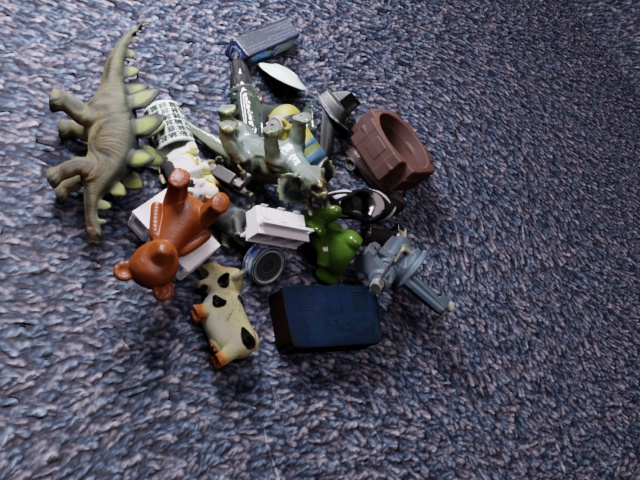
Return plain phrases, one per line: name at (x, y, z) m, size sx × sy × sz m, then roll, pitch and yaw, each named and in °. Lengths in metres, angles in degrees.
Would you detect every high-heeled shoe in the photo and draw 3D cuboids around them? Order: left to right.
high-heeled shoe at (0.111, -0.082, 1.237) m, size 0.249 × 0.145 × 0.086 m, roll -5°, pitch 91°, yaw -20°

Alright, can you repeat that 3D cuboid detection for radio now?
radio at (0.016, 0.165, 1.121) m, size 0.229 × 0.073 × 0.131 m, roll 2°, pitch 67°, yaw -29°

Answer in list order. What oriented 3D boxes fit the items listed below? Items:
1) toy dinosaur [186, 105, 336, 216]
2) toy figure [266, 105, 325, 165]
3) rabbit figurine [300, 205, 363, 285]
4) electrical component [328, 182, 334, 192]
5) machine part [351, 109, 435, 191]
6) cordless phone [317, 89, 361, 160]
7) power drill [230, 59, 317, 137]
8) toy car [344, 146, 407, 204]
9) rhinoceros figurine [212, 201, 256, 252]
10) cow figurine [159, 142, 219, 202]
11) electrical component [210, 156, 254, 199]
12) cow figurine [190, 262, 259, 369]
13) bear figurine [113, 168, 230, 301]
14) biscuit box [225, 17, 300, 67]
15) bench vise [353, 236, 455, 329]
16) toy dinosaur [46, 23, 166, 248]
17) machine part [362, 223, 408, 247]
toy dinosaur at (-0.125, -0.173, 1.133) m, size 0.405 × 0.191 × 0.131 m, roll 17°, pitch 40°, yaw 29°
toy figure at (-0.048, -0.214, 1.190) m, size 0.180 × 0.082 × 0.089 m, roll 50°, pitch 40°, yaw -8°
rabbit figurine at (-0.002, -0.003, 1.157) m, size 0.170 × 0.159 × 0.121 m, roll 32°, pitch 63°, yaw 4°
electrical component at (-0.009, -0.147, 1.269) m, size 0.075 × 0.048 × 0.119 m, roll -29°, pitch 85°, yaw -37°
machine part at (0.182, -0.224, 1.347) m, size 0.201 × 0.087 × 0.201 m, roll -14°, pitch 69°, yaw -53°
cordless phone at (0.039, -0.272, 1.344) m, size 0.146 × 0.089 × 0.184 m, roll 3°, pitch 94°, yaw -73°
power drill at (-0.111, -0.313, 1.269) m, size 0.207 × 0.086 × 0.232 m, roll 10°, pitch 64°, yaw -32°
toy car at (0.144, -0.160, 1.367) m, size 0.202 × 0.053 × 0.089 m, roll 51°, pitch 55°, yaw -2°
rhinoceros figurine at (-0.171, -0.036, 1.109) m, size 0.190 × 0.073 × 0.112 m, roll 29°, pitch 45°, yaw -14°
cow figurine at (-0.255, -0.114, 1.040) m, size 0.098 × 0.068 × 0.167 m, roll -24°, pitch 49°, yaw -15°
electrical component at (-0.182, -0.131, 1.104) m, size 0.102 × 0.078 × 0.045 m, roll 29°, pitch 80°, yaw 29°
cow figurine at (-0.176, 0.130, 1.013) m, size 0.127 × 0.085 × 0.195 m, roll -19°, pitch 76°, yaw -30°
bear figurine at (-0.257, -0.005, 0.924) m, size 0.120 × 0.132 × 0.196 m, roll 33°, pitch 49°, yaw -12°
biscuit box at (-0.142, -0.493, 1.348) m, size 0.063 × 0.059 × 0.203 m, roll 52°, pitch 52°, yaw -1°
bench vise at (0.198, 0.087, 1.189) m, size 0.240 × 0.129 × 0.223 m, roll 40°, pitch 23°, yaw 1°
toy dinosaur at (-0.392, -0.214, 1.005) m, size 0.199 × 0.105 × 0.471 m, roll 0°, pitch 75°, yaw -14°
machine part at (0.163, -0.005, 1.313) m, size 0.139 × 0.039 × 0.084 m, roll 8°, pitch 72°, yaw -30°
